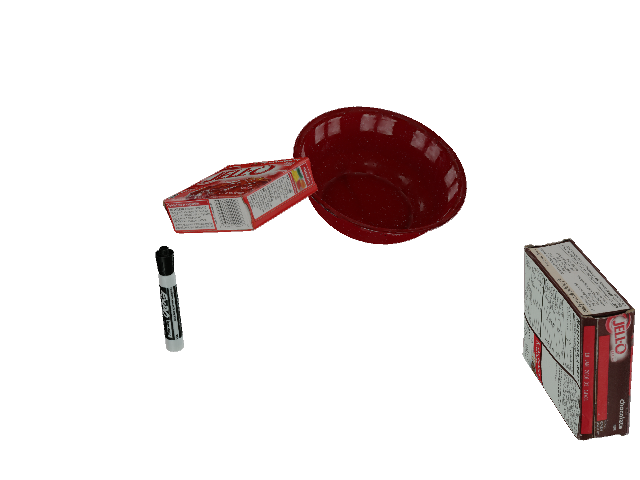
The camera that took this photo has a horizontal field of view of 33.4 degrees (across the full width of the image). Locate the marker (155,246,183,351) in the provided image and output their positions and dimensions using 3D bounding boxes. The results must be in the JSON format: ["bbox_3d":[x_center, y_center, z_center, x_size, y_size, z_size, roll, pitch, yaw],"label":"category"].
[{"bbox_3d":[-0.155,0.060,1.097,0.020,0.121,0.020,-2,29,1],"label":"marker"}]

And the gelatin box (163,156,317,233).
[{"bbox_3d":[-0.059,-0.033,0.776,0.089,0.030,0.073,-1,23,44],"label":"gelatin box"}]

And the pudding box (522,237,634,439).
[{"bbox_3d":[0.166,0.062,0.695,0.039,0.090,0.113,-7,24,-8],"label":"pudding box"}]

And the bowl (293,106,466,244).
[{"bbox_3d":[0.049,-0.049,0.979,0.162,0.162,0.055,0,-41,-16],"label":"bowl"}]
